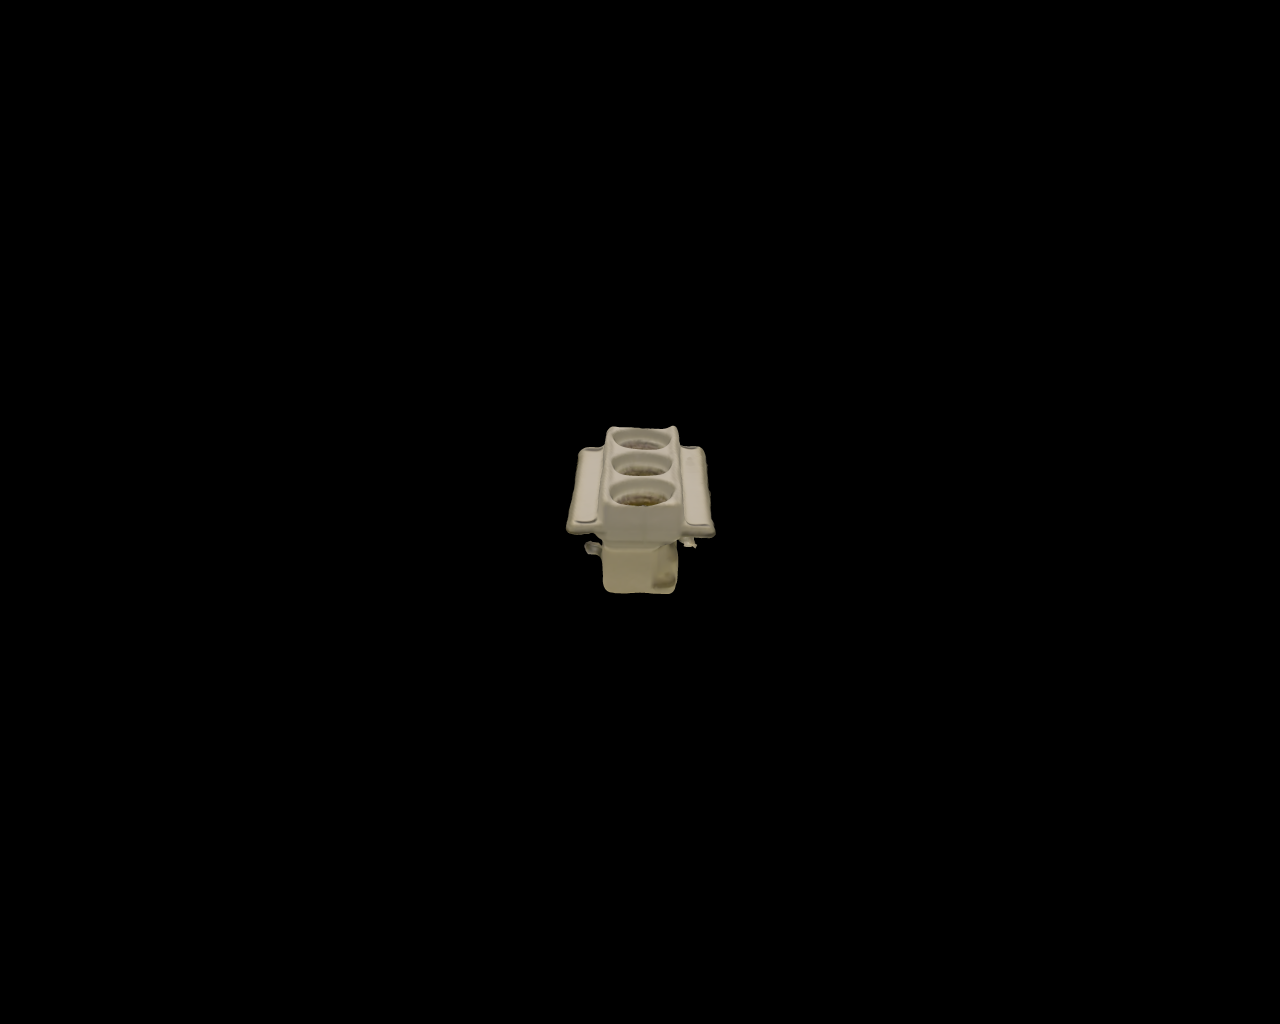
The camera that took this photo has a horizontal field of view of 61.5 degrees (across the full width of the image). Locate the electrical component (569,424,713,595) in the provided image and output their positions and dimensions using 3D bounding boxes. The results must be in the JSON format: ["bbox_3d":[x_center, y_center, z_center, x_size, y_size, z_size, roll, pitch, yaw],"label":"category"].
[{"bbox_3d":[0.001,-0.003,0.650,0.079,0.063,0.121,0,25,0],"label":"electrical component"}]
